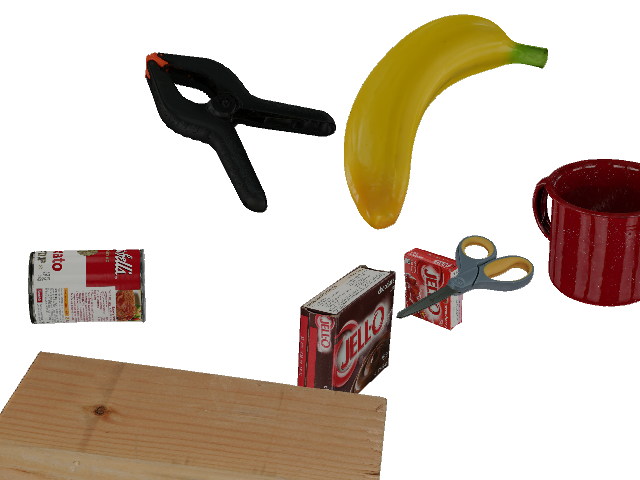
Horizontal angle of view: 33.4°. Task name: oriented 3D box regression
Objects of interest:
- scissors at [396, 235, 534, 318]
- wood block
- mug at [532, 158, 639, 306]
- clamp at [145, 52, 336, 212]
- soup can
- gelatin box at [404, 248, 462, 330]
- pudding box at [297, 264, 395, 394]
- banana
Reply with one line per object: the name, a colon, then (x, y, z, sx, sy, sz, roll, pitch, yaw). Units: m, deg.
scissors: (0.141, 0.036, 1.145, 0.201, 0.016, 0.096, -10, 41, -30)
wood block: (-0.071, 0.134, 0.602, 0.206, 0.090, 0.090, 7, 29, 4)
mug: (0.204, -0.009, 0.799, 0.093, 0.081, 0.117, -24, 35, -32)
clamp: (-0.073, -0.111, 0.921, 0.120, 0.171, 0.039, -39, -12, -35)
soup can: (-0.212, 0.042, 0.977, 0.102, 0.068, 0.068, -1, 0, -10)
gelatin box: (0.143, 0.061, 1.354, 0.073, 0.089, 0.030, 20, 35, 39)
pudding box: (0.022, 0.079, 0.873, 0.039, 0.090, 0.113, 13, 23, 23)
banana: (0.057, -0.079, 0.585, 0.070, 0.037, 0.197, 27, 48, 21)
